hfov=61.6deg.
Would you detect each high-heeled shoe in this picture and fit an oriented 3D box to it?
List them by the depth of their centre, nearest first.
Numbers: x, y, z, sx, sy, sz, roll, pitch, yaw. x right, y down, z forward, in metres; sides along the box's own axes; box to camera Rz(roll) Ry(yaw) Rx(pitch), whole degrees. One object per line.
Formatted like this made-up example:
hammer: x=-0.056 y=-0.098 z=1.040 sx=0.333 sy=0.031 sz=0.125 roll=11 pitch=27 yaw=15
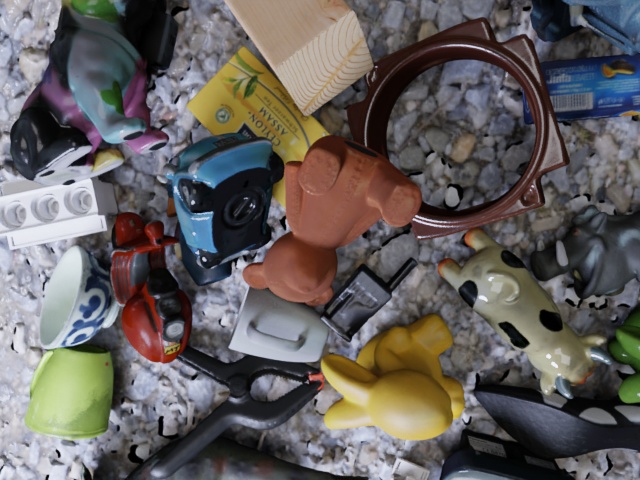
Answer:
high-heeled shoe: x=0.319 y=0.194 z=0.625 sx=0.249 sy=0.145 sz=0.086 roll=24 pitch=128 yaw=27

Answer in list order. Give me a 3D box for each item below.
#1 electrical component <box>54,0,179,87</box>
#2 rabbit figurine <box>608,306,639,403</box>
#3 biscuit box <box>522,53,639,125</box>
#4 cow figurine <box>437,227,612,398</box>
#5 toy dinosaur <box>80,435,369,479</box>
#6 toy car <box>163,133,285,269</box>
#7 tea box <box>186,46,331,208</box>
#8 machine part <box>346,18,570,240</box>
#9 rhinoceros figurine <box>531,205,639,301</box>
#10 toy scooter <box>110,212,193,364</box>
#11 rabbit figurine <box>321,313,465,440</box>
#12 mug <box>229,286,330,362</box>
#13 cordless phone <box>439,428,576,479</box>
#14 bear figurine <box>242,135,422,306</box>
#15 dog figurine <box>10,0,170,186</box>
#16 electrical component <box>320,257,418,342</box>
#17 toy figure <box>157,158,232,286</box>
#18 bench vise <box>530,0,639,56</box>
electrical component: x=-0.238 y=-0.246 z=0.635 sx=0.134 sy=0.058 sz=0.114 roll=12 pitch=95 yaw=4
rabbit figurine: x=0.387 y=0.112 z=0.552 sx=0.159 sy=0.170 sz=0.121 roll=-7 pitch=92 yaw=3
biscuit box: x=0.334 y=-0.169 z=0.596 sx=0.203 sy=0.063 sz=0.059 roll=-4 pitch=93 yaw=5
cow figurine: x=0.226 y=0.084 z=0.580 sx=0.085 sy=0.127 sz=0.194 roll=-43 pitch=113 yaw=8
toy dinosaur: x=-0.162 y=0.305 z=0.633 sx=0.405 sy=0.131 sz=0.192 roll=-32 pitch=91 yaw=-1
toy car: x=-0.108 y=-0.052 z=0.571 sx=0.109 sy=0.161 sz=0.103 roll=-25 pitch=55 yaw=-28
tea box: x=-0.057 y=-0.124 z=0.623 sx=0.169 sy=0.068 sz=0.098 roll=44 pitch=94 yaw=0
machine part: x=0.142 y=-0.111 z=0.573 sx=0.202 sy=0.087 sz=0.201 roll=-17 pitch=92 yaw=22
rhinoceros figurine: x=0.335 y=0.009 z=0.600 sx=0.190 sy=0.073 sz=0.112 roll=-22 pitch=93 yaw=4
toy scooter: x=-0.187 y=0.045 z=0.600 sx=0.075 sy=0.135 sz=0.184 roll=-14 pitch=80 yaw=-35
rabbit figurine: x=0.083 y=0.152 z=0.575 sx=0.162 sy=0.173 sz=0.121 roll=-1 pitch=97 yaw=0
mug: x=-0.043 y=0.102 z=0.618 sx=0.107 sy=0.109 sz=0.080 roll=17 pitch=90 yaw=-10
cordless phone: x=0.202 y=0.329 z=0.622 sx=0.147 sy=0.089 sz=0.184 roll=13 pitch=98 yaw=3
bear figurine: x=-0.001 y=-0.003 z=0.542 sx=0.120 sy=0.132 sz=0.195 roll=23 pitch=108 yaw=-14
dog figurine: x=-0.253 y=-0.185 z=0.560 sx=0.192 sy=0.108 sz=0.219 roll=-20 pitch=87 yaw=8
electrical component: x=0.056 y=0.056 z=0.620 sx=0.048 sy=0.075 sz=0.119 roll=40 pitch=99 yaw=1
toy figure: x=-0.150 y=-0.023 z=0.639 sx=0.058 sy=0.064 sz=0.154 roll=-21 pitch=86 yaw=42
bench vise: x=0.255 y=-0.291 z=0.504 sx=0.129 sy=0.240 sz=0.224 roll=-20 pitch=50 yaw=11
